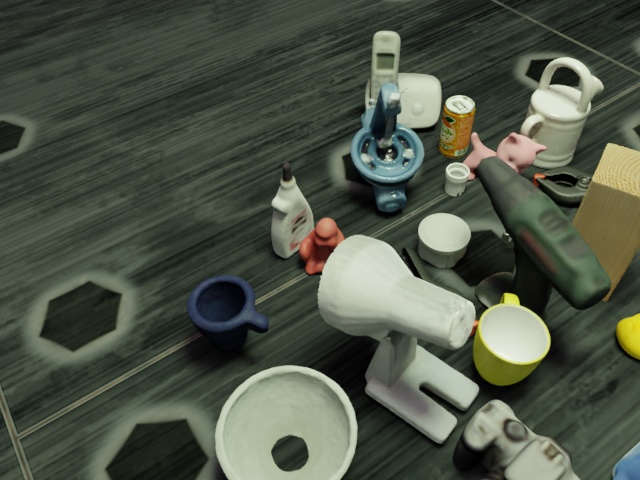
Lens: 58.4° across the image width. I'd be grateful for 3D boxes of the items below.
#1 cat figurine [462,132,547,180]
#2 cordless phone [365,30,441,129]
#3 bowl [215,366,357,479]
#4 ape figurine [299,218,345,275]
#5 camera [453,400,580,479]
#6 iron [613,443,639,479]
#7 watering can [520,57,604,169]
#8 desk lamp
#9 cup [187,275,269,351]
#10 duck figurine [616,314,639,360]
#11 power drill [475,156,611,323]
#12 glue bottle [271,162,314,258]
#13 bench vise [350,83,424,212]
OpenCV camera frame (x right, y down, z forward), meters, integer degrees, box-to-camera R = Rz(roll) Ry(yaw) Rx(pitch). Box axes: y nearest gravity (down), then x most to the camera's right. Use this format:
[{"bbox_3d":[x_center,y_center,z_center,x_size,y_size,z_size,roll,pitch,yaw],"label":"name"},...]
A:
[{"bbox_3d":[0.314,-0.147,0.985,0.127,0.118,0.067,25,55,23],"label":"cat figurine"},{"bbox_3d":[0.159,-0.303,1.083,0.147,0.185,0.094,0,49,2],"label":"cordless phone"},{"bbox_3d":[-0.038,0.242,0.689,0.167,0.075,0.167,-1,49,2],"label":"bowl"},{"bbox_3d":[0.008,0.003,0.884,0.077,0.092,0.076,19,52,18],"label":"ape figurine"},{"bbox_3d":[0.202,0.271,0.637,0.137,0.101,0.142,-32,55,-23],"label":"camera"},{"bbox_3d":[0.447,0.229,0.636,0.259,0.141,0.118,-30,54,-22],"label":"iron"},{"bbox_3d":[0.421,-0.233,1.005,0.100,0.194,0.173,26,55,23],"label":"watering can"},{"bbox_3d":[0.103,0.113,0.704,0.202,0.214,0.118,30,57,26],"label":"desk lamp"},{"bbox_3d":[-0.118,0.114,0.791,0.117,0.095,0.092,20,53,19],"label":"cup"},{"bbox_3d":[0.462,0.117,0.770,0.104,0.086,0.077,5,49,7],"label":"duck figurine"},{"bbox_3d":[0.277,0.024,0.778,0.076,0.209,0.229,-25,52,-18],"label":"power drill"},{"bbox_3d":[-0.046,-0.051,0.879,0.037,0.173,0.078,28,56,24],"label":"glue bottle"},{"bbox_3d":[0.095,-0.183,0.957,0.122,0.220,0.207,-20,51,-15],"label":"bench vise"}]
